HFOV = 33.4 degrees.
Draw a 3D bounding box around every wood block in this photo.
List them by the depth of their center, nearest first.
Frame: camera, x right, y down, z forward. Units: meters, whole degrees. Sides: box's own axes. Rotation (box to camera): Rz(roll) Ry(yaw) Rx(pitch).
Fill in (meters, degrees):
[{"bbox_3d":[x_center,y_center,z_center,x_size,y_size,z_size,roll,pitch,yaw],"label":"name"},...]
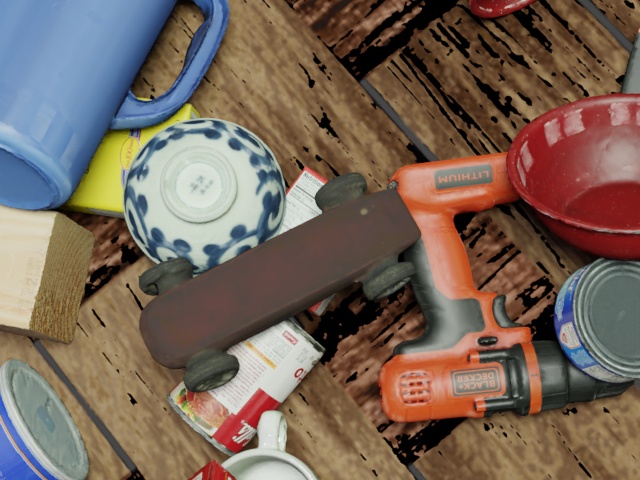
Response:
[{"bbox_3d":[-0.290,0.014,0.813,0.206,0.091,0.090,9,80,10],"label":"wood block"}]

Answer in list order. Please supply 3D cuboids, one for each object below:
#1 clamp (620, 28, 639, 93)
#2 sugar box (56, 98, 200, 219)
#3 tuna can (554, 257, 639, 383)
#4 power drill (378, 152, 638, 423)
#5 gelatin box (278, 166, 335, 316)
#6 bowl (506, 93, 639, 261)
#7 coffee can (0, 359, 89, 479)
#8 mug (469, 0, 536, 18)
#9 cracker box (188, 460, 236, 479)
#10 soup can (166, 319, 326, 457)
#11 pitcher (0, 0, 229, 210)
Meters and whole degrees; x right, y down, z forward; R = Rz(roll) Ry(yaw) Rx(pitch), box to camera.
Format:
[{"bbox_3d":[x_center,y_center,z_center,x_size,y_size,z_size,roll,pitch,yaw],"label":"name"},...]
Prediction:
[{"bbox_3d":[0.266,-0.056,0.779,0.164,0.036,0.210,-26,74,9],"label":"clamp"},{"bbox_3d":[-0.188,-0.069,0.837,0.176,0.048,0.093,7,82,7],"label":"sugar box"},{"bbox_3d":[0.204,0.054,0.727,0.086,0.034,0.086,4,74,-14],"label":"tuna can"},{"bbox_3d":[0.126,0.033,0.770,0.184,0.057,0.187,-6,78,-1],"label":"power drill"},{"bbox_3d":[-0.005,0.001,0.808,0.073,0.030,0.089,35,86,14],"label":"gelatin box"},{"bbox_3d":[0.209,-0.035,0.723,0.162,0.055,0.162,-7,37,5],"label":"bowl"},{"bbox_3d":[-0.255,0.166,0.774,0.140,0.103,0.103,-32,77,1],"label":"coffee can"},{"bbox_3d":[0.146,-0.231,0.808,0.117,0.093,0.081,-17,70,-27],"label":"mug"},{"bbox_3d":[-0.053,0.271,0.684,0.164,0.072,0.213,-41,107,12],"label":"cracker box"},{"bbox_3d":[-0.053,0.098,0.778,0.068,0.068,0.102,40,86,12],"label":"soup can"},{"bbox_3d":[-0.177,-0.142,0.774,0.149,0.145,0.242,6,60,23],"label":"pitcher"}]
